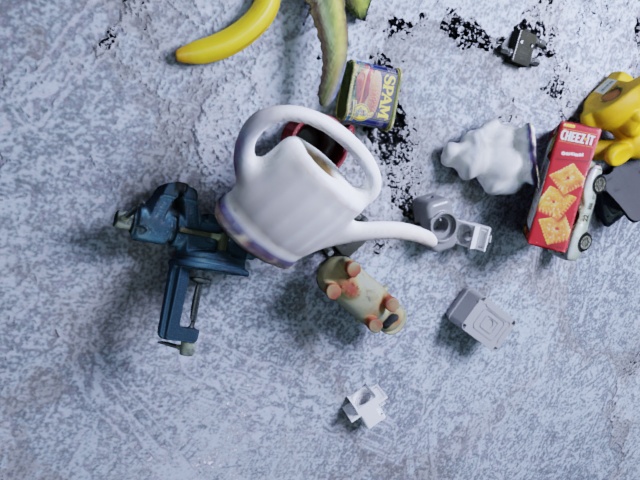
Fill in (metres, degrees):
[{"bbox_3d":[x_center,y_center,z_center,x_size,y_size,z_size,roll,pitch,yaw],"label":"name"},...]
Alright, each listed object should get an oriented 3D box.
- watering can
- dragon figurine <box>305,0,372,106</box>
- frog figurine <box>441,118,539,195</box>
[{"bbox_3d":[0.002,-0.037,0.740,0.222,0.106,0.343,-39,120,18],"label":"watering can"},{"bbox_3d":[-0.013,-0.424,0.731,0.242,0.122,0.410,21,90,-12],"label":"dragon figurine"},{"bbox_3d":[0.300,-0.144,0.921,0.159,0.125,0.135,-4,119,18],"label":"frog figurine"}]
